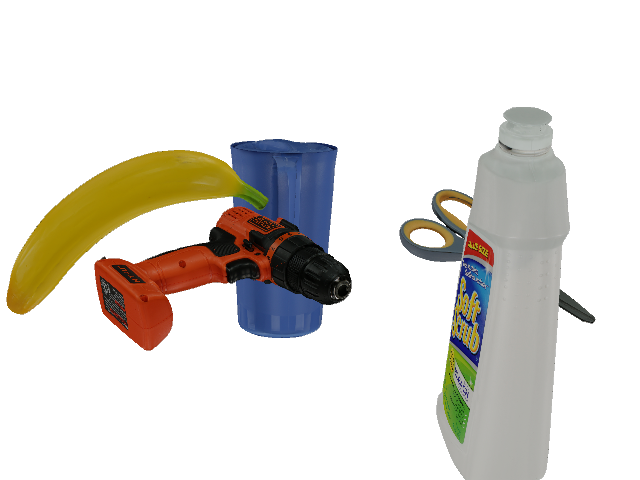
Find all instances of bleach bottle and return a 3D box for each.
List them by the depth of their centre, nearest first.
[{"bbox_3d":[0.119,0.033,0.686,0.068,0.251,0.102,-3,29,-6],"label":"bleach bottle"}]

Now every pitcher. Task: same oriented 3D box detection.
[{"bbox_3d":[-0.048,-0.003,1.336,0.145,0.243,0.148,11,14,38],"label":"pitcher"}]

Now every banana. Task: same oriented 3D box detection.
[{"bbox_3d":[-0.138,-0.014,0.730,0.198,0.069,0.037,-23,10,5],"label":"banana"}]

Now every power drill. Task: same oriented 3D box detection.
[{"bbox_3d":[-0.089,0.034,0.942,0.187,0.057,0.185,-19,27,-31],"label":"power drill"}]

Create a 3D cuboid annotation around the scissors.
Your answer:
[{"bbox_3d":[0.144,0.022,0.946,0.096,0.016,0.202,-21,46,-16],"label":"scissors"}]
